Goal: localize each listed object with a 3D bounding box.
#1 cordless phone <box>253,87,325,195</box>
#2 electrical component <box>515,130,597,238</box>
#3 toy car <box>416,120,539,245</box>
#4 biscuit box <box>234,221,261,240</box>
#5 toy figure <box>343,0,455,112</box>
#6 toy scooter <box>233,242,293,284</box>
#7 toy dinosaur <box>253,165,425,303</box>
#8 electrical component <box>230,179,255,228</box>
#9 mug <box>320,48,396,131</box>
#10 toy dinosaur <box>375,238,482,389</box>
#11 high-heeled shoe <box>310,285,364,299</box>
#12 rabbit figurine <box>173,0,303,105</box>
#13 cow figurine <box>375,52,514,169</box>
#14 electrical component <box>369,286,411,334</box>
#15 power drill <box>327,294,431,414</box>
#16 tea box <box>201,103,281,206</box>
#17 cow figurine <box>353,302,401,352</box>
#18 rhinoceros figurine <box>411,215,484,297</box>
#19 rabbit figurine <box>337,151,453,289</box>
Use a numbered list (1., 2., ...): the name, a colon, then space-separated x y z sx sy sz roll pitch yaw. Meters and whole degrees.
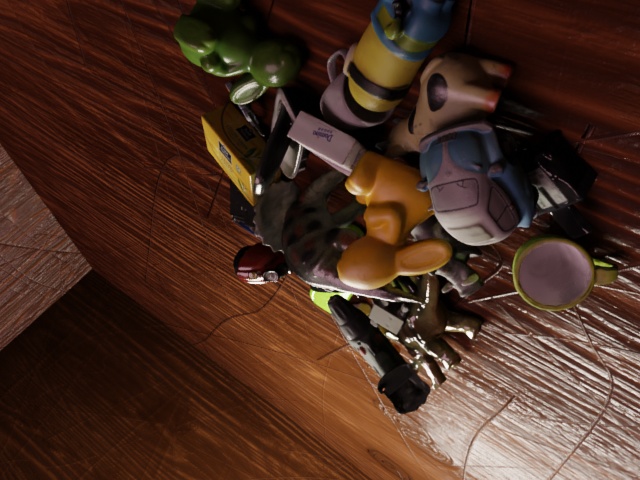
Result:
1. cordless phone: -0.061 -0.128 0.831 0.089 0.184 0.146 22 152 -1
2. electrical component: 0.282 -0.062 0.634 0.119 0.048 0.075 44 154 -6
3. toy car: 0.174 -0.047 0.604 0.109 0.103 0.161 -7 137 45
4. biscuit box: -0.087 -0.011 1.168 0.203 0.059 0.062 33 -175 18
5. toy figure: 0.087 -0.220 0.599 0.082 0.089 0.180 5 155 -25
6. toy scooter: -0.067 0.033 1.031 0.135 0.184 0.075 20 130 37
7. toy dinosaur: 0.002 0.004 0.871 0.131 0.192 0.405 50 -171 -36
8. electrical component: -0.125 -0.085 1.083 0.134 0.058 0.114 13 112 43
9. mug: 0.037 -0.197 0.729 0.109 0.081 0.107 59 158 -10
10. toy dinosaur: 0.192 0.150 1.019 0.199 0.105 0.470 34 148 22
11. high-heeled shoe: 0.035 0.086 0.976 0.086 0.145 0.249 45 137 -8
12. rabbit figurine: -0.111 -0.266 0.784 0.170 0.121 0.159 25 156 0
13. cow figurine: 0.143 -0.143 0.658 0.127 0.085 0.194 28 154 13
14. electrical component: 0.122 0.122 0.961 0.078 0.045 0.102 26 142 17
15. power drill: 0.109 0.218 1.014 0.231 0.086 0.207 51 174 -25
16. tea box: -0.144 -0.158 0.988 0.170 0.068 0.098 50 159 25
17. cow figurine: 0.113 0.222 1.267 0.167 0.068 0.098 50 158 -10
18. rhinoceros figurine: 0.177 -0.005 0.792 0.190 0.112 0.073 53 150 -4
19. rabbit figurine: 0.092 -0.009 0.713 0.162 0.173 0.122 27 175 4
